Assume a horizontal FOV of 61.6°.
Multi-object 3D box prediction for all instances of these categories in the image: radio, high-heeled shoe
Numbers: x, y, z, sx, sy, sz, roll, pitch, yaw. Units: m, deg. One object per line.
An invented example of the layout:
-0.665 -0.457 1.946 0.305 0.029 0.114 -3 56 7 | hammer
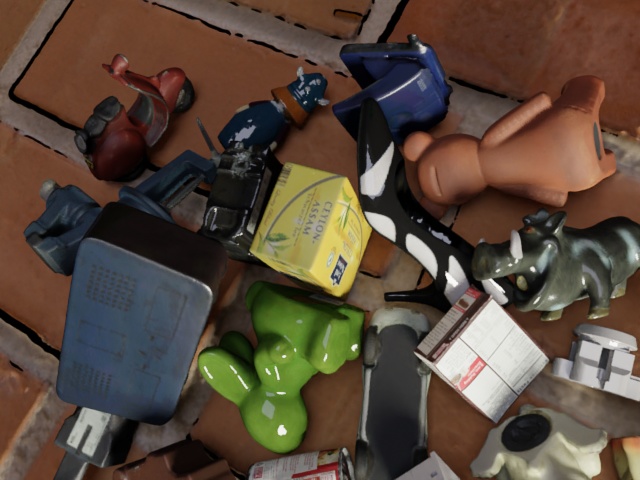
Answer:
-0.186 0.086 0.554 0.131 0.073 0.229 19 123 -8 | radio
0.121 -0.032 0.556 0.145 0.086 0.248 -7 102 15 | high-heeled shoe

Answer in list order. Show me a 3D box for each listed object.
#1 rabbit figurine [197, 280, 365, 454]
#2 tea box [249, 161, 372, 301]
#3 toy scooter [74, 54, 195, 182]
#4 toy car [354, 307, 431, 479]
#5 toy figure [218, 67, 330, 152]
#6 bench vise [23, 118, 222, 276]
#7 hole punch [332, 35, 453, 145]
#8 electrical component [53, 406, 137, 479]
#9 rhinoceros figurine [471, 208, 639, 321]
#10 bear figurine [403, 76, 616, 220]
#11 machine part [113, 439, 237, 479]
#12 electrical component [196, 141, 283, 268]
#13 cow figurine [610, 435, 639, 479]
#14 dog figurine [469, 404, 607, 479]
-0.047 0.138 0.566 0.159 0.121 0.170 16 93 10 | rabbit figurine
-0.001 -0.002 0.563 0.068 0.169 0.098 17 81 17 | tea box
-0.247 -0.162 0.683 0.075 0.135 0.184 38 87 18 | toy scooter
0.077 0.171 0.558 0.074 0.056 0.201 4 77 7 | toy car
-0.057 -0.159 0.680 0.154 0.064 0.058 -37 33 -4 | toy figure
-0.218 -0.038 0.657 0.224 0.128 0.240 29 62 28 | bench vise
0.082 -0.160 0.614 0.116 0.142 0.092 5 74 28 | hole punch
-0.260 0.232 0.621 0.075 0.047 0.119 15 79 17 | electrical component
0.240 0.021 0.519 0.190 0.073 0.112 -8 85 -14 | rhinoceros figurine
0.202 -0.091 0.587 0.196 0.132 0.120 -8 108 40 | bear figurine
-0.146 0.295 0.542 0.180 0.056 0.179 -3 85 34 | machine part
-0.076 -0.033 0.607 0.058 0.134 0.115 14 76 17 | electrical component
0.366 0.234 0.459 0.195 0.085 0.127 -1 71 12 | cow figurine
0.234 0.267 0.489 0.121 0.172 0.190 -23 107 37 | dog figurine
